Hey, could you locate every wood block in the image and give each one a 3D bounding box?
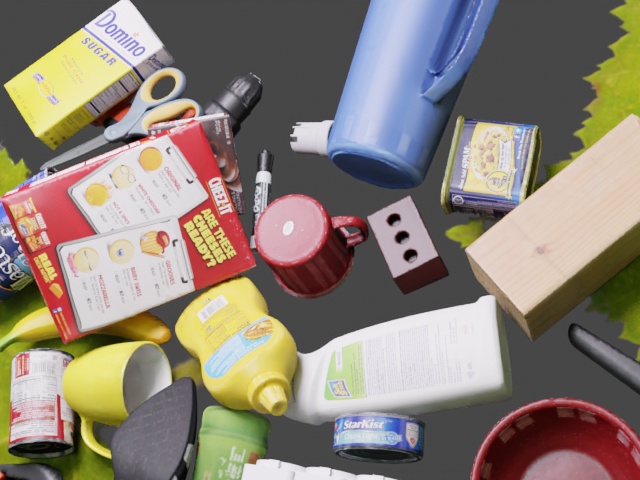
[{"bbox_3d":[0.251,-0.011,1.020,0.206,0.090,0.091,-39,63,-1],"label":"wood block"}]

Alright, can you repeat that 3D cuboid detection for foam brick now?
[{"bbox_3d":[0.089,0.006,1.086,0.053,0.051,0.078,-26,63,6],"label":"foam brick"}]

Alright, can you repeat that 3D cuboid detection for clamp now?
[{"bbox_3d":[-0.282,0.292,1.093,0.172,0.039,0.120,20,70,28],"label":"clamp"},{"bbox_3d":[0.340,0.135,0.959,0.164,0.036,0.210,-25,61,6],"label":"clamp"}]

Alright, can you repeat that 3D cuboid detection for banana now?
[{"bbox_3d":[-0.250,0.094,1.160,0.198,0.037,0.069,-6,44,12],"label":"banana"}]

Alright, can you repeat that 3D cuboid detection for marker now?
[{"bbox_3d":[-0.064,-0.044,1.176,0.020,0.020,0.121,-4,67,16],"label":"marker"}]

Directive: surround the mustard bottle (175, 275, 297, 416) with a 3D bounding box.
[{"bbox_3d":[-0.074,0.112,1.047,0.096,0.058,0.192,-37,34,-4],"label":"mustard bottle"}]

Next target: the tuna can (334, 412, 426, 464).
[{"bbox_3d":[0.055,0.187,1.001,0.086,0.086,0.034,-2,69,17],"label":"tuna can"}]

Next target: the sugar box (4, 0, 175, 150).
[{"bbox_3d":[-0.264,-0.191,1.222,0.176,0.048,0.093,-38,64,1],"label":"sugar box"}]

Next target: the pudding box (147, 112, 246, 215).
[{"bbox_3d":[-0.134,-0.076,1.160,0.090,0.039,0.113,-10,101,-4],"label":"pudding box"}]

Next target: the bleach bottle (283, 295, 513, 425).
[{"bbox_3d":[0.056,0.123,1.043,0.251,0.068,0.102,-10,63,17],"label":"bleach bottle"}]

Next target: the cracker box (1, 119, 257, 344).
[{"bbox_3d":[-0.196,-0.011,1.103,0.213,0.072,0.164,-23,104,-7],"label":"cracker box"}]

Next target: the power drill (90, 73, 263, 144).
[{"bbox_3d":[-0.179,-0.153,1.238,0.188,0.057,0.184,38,83,27],"label":"power drill"}]

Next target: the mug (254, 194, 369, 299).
[{"bbox_3d":[-0.007,0.001,1.103,0.117,0.081,0.093,-13,64,12],"label":"mug"}]

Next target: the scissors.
[{"bbox_3d":[-0.226,-0.139,1.209,0.202,0.016,0.096,-9,69,15],"label":"scissors"}]

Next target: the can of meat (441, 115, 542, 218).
[{"bbox_3d":[0.176,-0.073,1.090,0.084,0.057,0.102,8,71,19],"label":"can of meat"}]

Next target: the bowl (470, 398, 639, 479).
[{"bbox_3d":[0.217,0.225,0.949,0.162,0.055,0.162,-7,66,15],"label":"bowl"}]

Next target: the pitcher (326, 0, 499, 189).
[{"bbox_3d":[0.099,-0.182,1.117,0.145,0.149,0.243,16,77,14],"label":"pitcher"}]

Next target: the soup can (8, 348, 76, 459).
[{"bbox_3d":[-0.294,0.173,1.130,0.068,0.068,0.102,-12,64,13],"label":"soup can"}]

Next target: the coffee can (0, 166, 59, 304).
[{"bbox_3d":[-0.335,-0.003,1.199,0.140,0.102,0.103,-32,62,3],"label":"coffee can"}]
